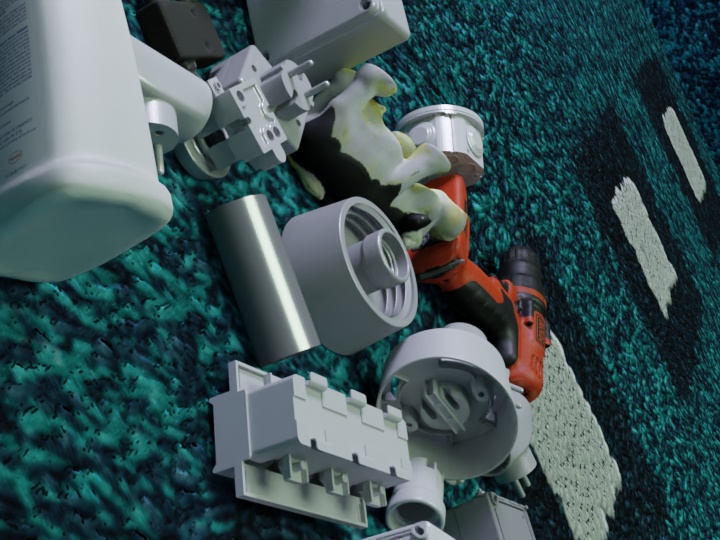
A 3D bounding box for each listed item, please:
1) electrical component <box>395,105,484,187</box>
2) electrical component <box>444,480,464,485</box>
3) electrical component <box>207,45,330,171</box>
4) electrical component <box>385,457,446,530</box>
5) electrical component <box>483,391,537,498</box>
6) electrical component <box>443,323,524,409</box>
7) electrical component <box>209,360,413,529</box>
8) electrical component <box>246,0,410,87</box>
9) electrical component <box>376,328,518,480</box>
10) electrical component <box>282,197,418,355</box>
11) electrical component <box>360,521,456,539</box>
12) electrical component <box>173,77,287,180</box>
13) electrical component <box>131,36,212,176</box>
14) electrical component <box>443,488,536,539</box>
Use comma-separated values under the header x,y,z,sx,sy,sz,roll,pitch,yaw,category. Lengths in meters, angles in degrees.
x,y,z,sx,sy,sz,roll,pitch,yaw,category
0.072,-0.107,0.957,0.080,0.080,0.051,32,48,-48,electrical component
0.086,0.133,0.813,0.048,0.062,0.048,42,36,-41,electrical component
-0.057,-0.118,0.733,0.065,0.077,0.047,49,32,-31,electrical component
0.039,0.156,0.738,0.040,0.040,0.046,55,23,-22,electrical component
0.119,0.148,0.882,0.079,0.044,0.077,63,27,-7,electrical component
0.093,0.088,0.857,0.079,0.044,0.077,22,37,-2,electrical component
-0.024,0.102,0.636,0.121,0.063,0.078,31,45,-50,electrical component
-0.029,-0.208,0.821,0.056,0.109,0.108,24,49,-57,electrical component
0.061,0.093,0.763,0.099,0.099,0.064,51,24,-29,electrical component
0.000,0.000,0.763,0.108,0.060,0.108,41,36,-40,electrical component
0.028,0.191,0.625,0.061,0.096,0.061,41,36,-41,electrical component
-0.085,-0.087,0.681,0.066,0.055,0.048,62,27,-10,electrical component
-0.126,-0.092,0.624,0.077,0.044,0.079,27,47,-52,electrical component
0.091,0.206,0.776,0.062,0.061,0.096,31,36,-49,electrical component
